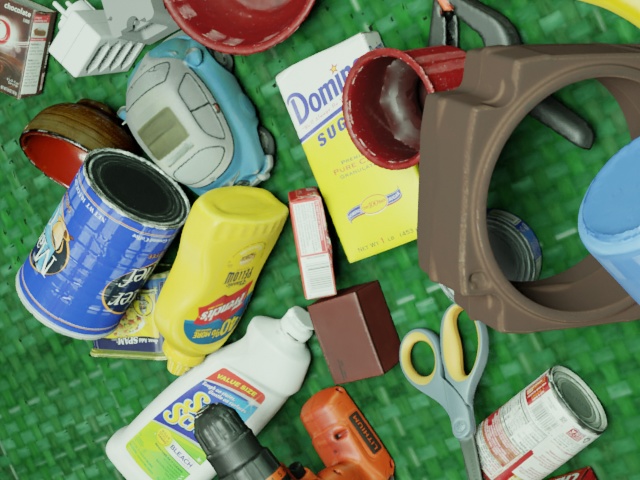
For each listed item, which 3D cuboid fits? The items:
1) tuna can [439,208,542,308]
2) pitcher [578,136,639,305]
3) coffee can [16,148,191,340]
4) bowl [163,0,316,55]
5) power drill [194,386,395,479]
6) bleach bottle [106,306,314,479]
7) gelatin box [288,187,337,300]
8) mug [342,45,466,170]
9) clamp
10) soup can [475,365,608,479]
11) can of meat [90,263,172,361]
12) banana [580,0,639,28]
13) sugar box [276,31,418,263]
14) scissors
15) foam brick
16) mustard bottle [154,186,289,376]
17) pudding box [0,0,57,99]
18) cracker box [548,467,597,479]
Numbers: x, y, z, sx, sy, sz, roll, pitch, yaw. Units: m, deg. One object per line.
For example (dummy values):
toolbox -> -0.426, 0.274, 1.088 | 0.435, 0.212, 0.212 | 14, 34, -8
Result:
tuna can -> 0.141, 0.017, 0.891 | 0.086, 0.033, 0.086 | 6, 105, 24
pitcher -> 0.284, 0.042, 0.711 | 0.242, 0.149, 0.145 | 39, 105, -22
coffee can -> -0.192, 0.004, 0.942 | 0.103, 0.102, 0.140 | 42, 117, 10
bowl -> -0.060, -0.240, 0.909 | 0.162, 0.055, 0.162 | 6, 105, 24
power drill -> -0.017, 0.196, 0.922 | 0.057, 0.187, 0.184 | -33, 89, 29
bleach bottle -> -0.096, 0.149, 1.019 | 0.102, 0.068, 0.251 | 46, 114, 8
gelatin box -> -0.006, 0.001, 0.932 | 0.030, 0.073, 0.089 | -9, 98, 0
mug -> 0.083, -0.096, 0.827 | 0.093, 0.081, 0.117 | -33, 80, 45
clamp -> 0.144, -0.124, 0.852 | 0.120, 0.039, 0.171 | -16, 96, 27
soup can -> 0.179, 0.160, 0.889 | 0.068, 0.068, 0.102 | 49, 116, 7
can of meat -> -0.177, 0.068, 1.040 | 0.102, 0.057, 0.084 | 0, 101, 25
banana -> 0.205, -0.184, 0.810 | 0.198, 0.037, 0.070 | 29, 112, 16
sugar box -> 0.037, -0.079, 0.910 | 0.093, 0.048, 0.176 | -22, 94, 28
scissors -> 0.106, 0.152, 0.902 | 0.096, 0.016, 0.202 | -10, 69, 41
foam brick -> 0.032, 0.082, 0.948 | 0.053, 0.051, 0.078 | -17, 95, 28
mustard bottle -> -0.100, 0.045, 0.958 | 0.058, 0.096, 0.192 | 40, 121, 26
pudding box -> -0.319, -0.199, 1.049 | 0.114, 0.039, 0.090 | 23, 111, 19
cracker box -> 0.200, 0.322, 0.918 | 0.164, 0.072, 0.214 | -25, 90, 27
